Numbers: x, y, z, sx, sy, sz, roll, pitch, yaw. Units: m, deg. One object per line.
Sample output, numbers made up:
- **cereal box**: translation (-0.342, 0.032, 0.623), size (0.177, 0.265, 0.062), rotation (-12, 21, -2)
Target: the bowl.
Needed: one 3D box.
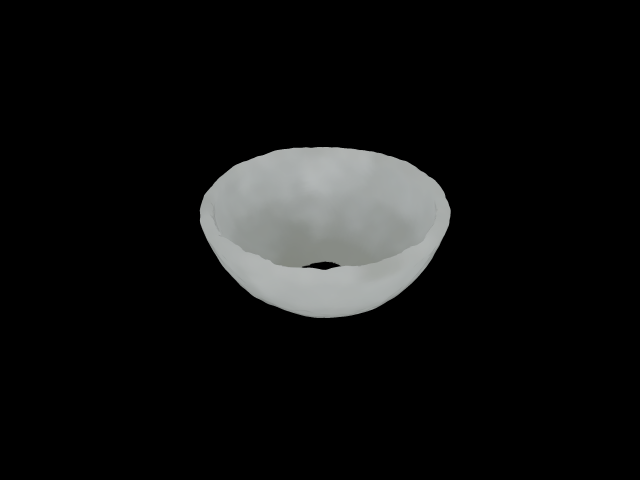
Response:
- **bowl**: translation (0.004, 0.001, 0.400), size (0.167, 0.075, 0.167), rotation (0, 35, 0)
